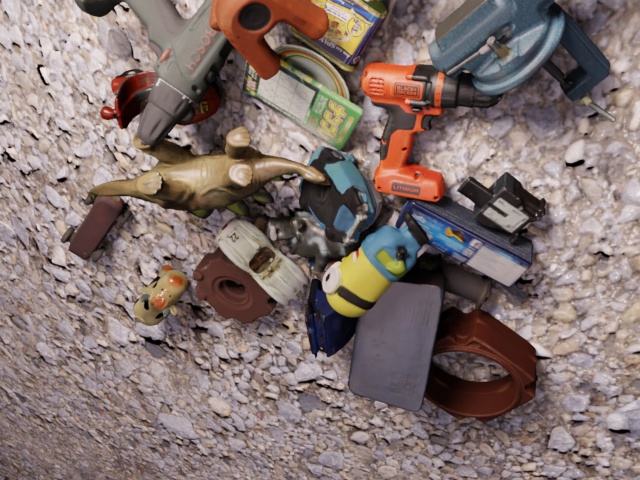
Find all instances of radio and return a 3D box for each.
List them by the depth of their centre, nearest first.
[{"bbox_3d":[0.125,0.158,0.889,0.131,0.073,0.229,10,108,12],"label":"radio"}]

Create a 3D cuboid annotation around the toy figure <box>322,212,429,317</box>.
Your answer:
[{"bbox_3d":[0.082,0.041,0.790,0.180,0.082,0.089,-38,79,15],"label":"toy figure"}]

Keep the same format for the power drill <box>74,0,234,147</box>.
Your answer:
[{"bbox_3d":[-0.231,-0.273,0.732,0.207,0.086,0.232,44,95,6],"label":"power drill"}]

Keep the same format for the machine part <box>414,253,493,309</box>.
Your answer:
[{"bbox_3d":[0.215,0.069,0.899,0.139,0.039,0.084,18,123,11],"label":"machine part"}]

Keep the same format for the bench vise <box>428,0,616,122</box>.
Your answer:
[{"bbox_3d":[0.252,-0.234,0.596,0.240,0.129,0.223,29,126,-29],"label":"bench vise"}]

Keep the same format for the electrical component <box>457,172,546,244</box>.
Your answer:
[{"bbox_3d":[0.255,-0.056,0.775,0.119,0.048,0.074,31,131,-2],"label":"electrical component"}]

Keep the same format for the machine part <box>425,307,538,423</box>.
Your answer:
[{"bbox_3d":[0.269,0.230,0.971,0.201,0.087,0.201,34,131,-7],"label":"machine part"}]

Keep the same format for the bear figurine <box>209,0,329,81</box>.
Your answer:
[{"bbox_3d":[-0.086,-0.318,0.659,0.120,0.196,0.131,-33,144,24],"label":"bear figurine"}]

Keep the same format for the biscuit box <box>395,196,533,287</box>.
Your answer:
[{"bbox_3d":[0.219,-0.008,0.818,0.203,0.063,0.059,28,132,1],"label":"biscuit box"}]

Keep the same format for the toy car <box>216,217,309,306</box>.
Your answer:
[{"bbox_3d":[-0.100,0.041,0.965,0.201,0.073,0.056,45,173,-25],"label":"toy car"}]

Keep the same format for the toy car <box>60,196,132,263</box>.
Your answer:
[{"bbox_3d":[-0.457,-0.028,1.095,0.089,0.053,0.202,33,129,-19],"label":"toy car"}]

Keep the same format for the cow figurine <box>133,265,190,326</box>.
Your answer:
[{"bbox_3d":[-0.331,0.119,1.110,0.085,0.127,0.195,38,134,-13],"label":"cow figurine"}]

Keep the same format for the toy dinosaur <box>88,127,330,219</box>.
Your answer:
[{"bbox_3d":[-0.207,-0.090,0.848,0.472,0.105,0.198,3,166,17],"label":"toy dinosaur"}]

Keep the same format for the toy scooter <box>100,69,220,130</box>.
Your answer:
[{"bbox_3d":[-0.250,-0.208,0.811,0.184,0.135,0.075,12,128,12],"label":"toy scooter"}]

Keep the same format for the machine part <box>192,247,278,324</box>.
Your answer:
[{"bbox_3d":[-0.164,0.090,1.064,0.180,0.056,0.179,11,130,13],"label":"machine part"}]

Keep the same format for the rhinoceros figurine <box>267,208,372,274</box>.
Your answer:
[{"bbox_3d":[-0.002,-0.003,0.899,0.191,0.073,0.111,7,137,27],"label":"rhinoceros figurine"}]

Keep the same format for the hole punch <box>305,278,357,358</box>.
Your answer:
[{"bbox_3d":[0.024,0.143,0.992,0.092,0.116,0.142,4,128,10],"label":"hole punch"}]

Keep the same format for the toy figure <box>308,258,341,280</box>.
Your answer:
[{"bbox_3d":[0.048,0.057,0.949,0.155,0.064,0.057,11,174,15],"label":"toy figure"}]

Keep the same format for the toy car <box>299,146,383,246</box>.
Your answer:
[{"bbox_3d":[0.042,-0.066,0.815,0.103,0.162,0.109,0,129,-36],"label":"toy car"}]
